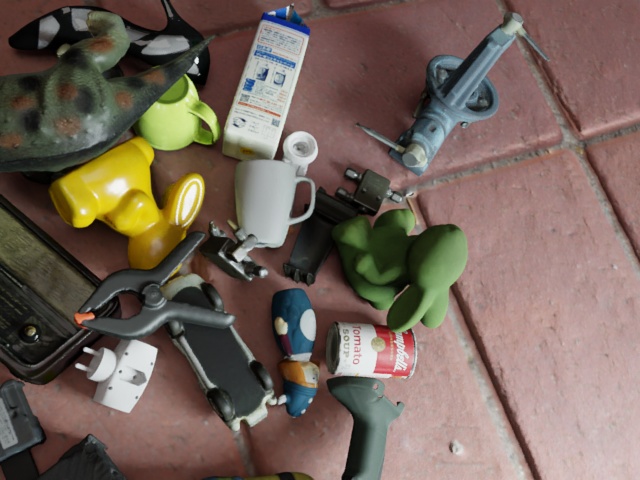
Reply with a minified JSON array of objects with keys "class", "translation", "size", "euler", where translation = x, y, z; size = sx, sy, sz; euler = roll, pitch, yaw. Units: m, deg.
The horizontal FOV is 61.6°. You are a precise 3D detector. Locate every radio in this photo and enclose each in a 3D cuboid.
[{"class":"radio","translation":[-0.355,0.050,0.611],"size":[0.229,0.073,0.131],"euler":[40,64,2]}]

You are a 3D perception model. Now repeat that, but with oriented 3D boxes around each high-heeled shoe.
[{"class":"high-heeled shoe","translation":[-0.283,-0.255,0.746],"size":[0.249,0.086,0.145],"euler":[-18,109,-1]}]

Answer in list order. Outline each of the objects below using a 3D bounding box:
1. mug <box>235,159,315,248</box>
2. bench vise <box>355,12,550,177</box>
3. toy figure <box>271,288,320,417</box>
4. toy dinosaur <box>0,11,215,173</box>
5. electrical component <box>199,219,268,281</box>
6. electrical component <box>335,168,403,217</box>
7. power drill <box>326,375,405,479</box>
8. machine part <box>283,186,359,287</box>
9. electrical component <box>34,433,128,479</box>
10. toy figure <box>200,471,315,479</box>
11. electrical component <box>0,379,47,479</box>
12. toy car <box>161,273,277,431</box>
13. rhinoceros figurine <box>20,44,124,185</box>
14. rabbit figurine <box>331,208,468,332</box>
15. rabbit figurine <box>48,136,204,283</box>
[{"class":"mug","translation":[-0.062,-0.044,0.711],"size":[0.110,0.081,0.107],"euler":[3,81,4]},{"class":"bench vise","translation":[0.189,-0.205,0.749],"size":[0.129,0.240,0.223],"euler":[46,53,7]},{"class":"toy figure","translation":[-0.030,0.139,0.670],"size":[0.064,0.058,0.154],"euler":[2,69,-32]},{"class":"toy dinosaur","translation":[-0.296,-0.128,0.565],"size":[0.405,0.131,0.192],"euler":[-14,72,-7]},{"class":"electrical component","translation":[-0.111,0.012,0.677],"size":[0.078,0.102,0.045],"euler":[41,69,-26]},{"class":"electrical component","translation":[0.072,-0.066,0.781],"size":[0.094,0.021,0.063],"euler":[26,69,-6]},{"class":"power drill","translation":[0.036,0.259,0.589],"size":[0.086,0.231,0.207],"euler":[-15,49,26]},{"class":"machine part","translation":[-0.002,-0.002,0.736],"size":[0.084,0.039,0.139],"euler":[34,67,-7]},{"class":"electrical component","translation":[-0.244,0.288,0.549],"size":[0.115,0.058,0.134],"euler":[-40,59,-20]},{"class":"toy figure","translation":[-0.083,0.301,0.598],"size":[0.180,0.082,0.089],"euler":[10,73,-8]},{"class":"electrical component","translation":[-0.341,0.219,0.578],"size":[0.075,0.047,0.119],"euler":[-21,77,-19]},{"class":"toy car","translation":[-0.128,0.133,0.653],"size":[0.073,0.056,0.201],"euler":[-30,83,-27]},{"class":"rhinoceros figurine","translation":[-0.327,-0.159,0.692],"size":[0.112,0.073,0.190],"euler":[30,68,-12]},{"class":"rabbit figurine","translation":[0.106,0.033,0.668],"size":[0.121,0.170,0.159],"euler":[0,85,-34]},{"class":"rabbit figurine","translation":[-0.223,-0.029,0.663],"size":[0.162,0.122,0.173],"euler":[-37,103,-33]}]
